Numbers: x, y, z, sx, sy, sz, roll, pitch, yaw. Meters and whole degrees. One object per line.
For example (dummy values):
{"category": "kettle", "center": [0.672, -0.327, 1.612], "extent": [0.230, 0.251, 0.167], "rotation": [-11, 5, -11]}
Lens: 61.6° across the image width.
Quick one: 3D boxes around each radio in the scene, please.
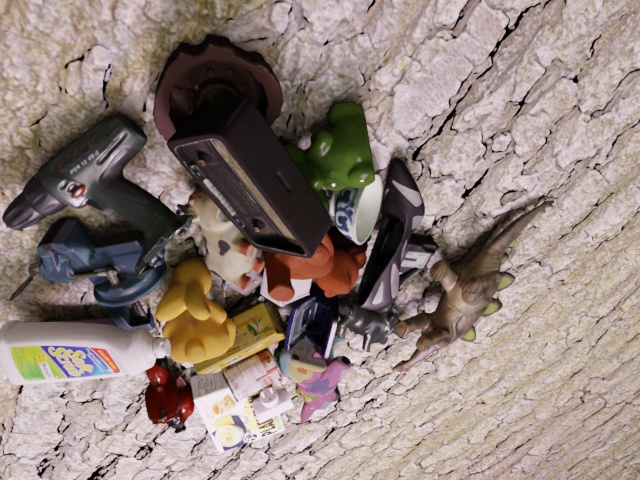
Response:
{"category": "radio", "center": [-0.092, -0.076, 0.728], "extent": [0.073, 0.131, 0.229], "rotation": [-57, 131, -27]}

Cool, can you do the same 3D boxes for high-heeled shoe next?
{"category": "high-heeled shoe", "center": [0.105, -0.005, 0.923], "extent": [0.145, 0.086, 0.248], "rotation": [-23, 112, -28]}

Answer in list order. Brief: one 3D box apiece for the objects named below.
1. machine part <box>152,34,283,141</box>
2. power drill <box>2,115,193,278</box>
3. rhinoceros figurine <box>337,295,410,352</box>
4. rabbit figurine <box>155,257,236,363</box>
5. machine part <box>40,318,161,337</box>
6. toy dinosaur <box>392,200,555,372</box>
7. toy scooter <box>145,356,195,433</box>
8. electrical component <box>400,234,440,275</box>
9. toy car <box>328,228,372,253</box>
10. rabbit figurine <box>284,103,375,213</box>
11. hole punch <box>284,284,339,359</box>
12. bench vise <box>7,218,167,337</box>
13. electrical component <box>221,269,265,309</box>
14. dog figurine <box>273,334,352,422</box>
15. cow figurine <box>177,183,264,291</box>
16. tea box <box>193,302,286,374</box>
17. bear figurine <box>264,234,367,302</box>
{"category": "machine part", "center": [-0.143, -0.194, 0.751], "extent": [0.179, 0.056, 0.179], "rotation": [-8, 130, -10]}
{"category": "power drill", "center": [-0.299, -0.042, 0.755], "extent": [0.207, 0.086, 0.232], "rotation": [44, 93, 3]}
{"category": "rhinoceros figurine", "center": [0.106, 0.167, 1.117], "extent": [0.190, 0.073, 0.112], "rotation": [27, 105, -31]}
{"category": "rabbit figurine", "center": [-0.219, 0.114, 0.903], "extent": [0.122, 0.162, 0.173], "rotation": [-3, 86, 4]}
{"category": "machine part", "center": [-0.406, 0.176, 0.946], "extent": [0.243, 0.079, 0.079], "rotation": [-2, 128, -17]}
{"category": "toy dinosaur", "center": [0.302, 0.099, 1.086], "extent": [0.198, 0.105, 0.471], "rotation": [16, 115, -50]}
{"category": "toy scooter", "center": [-0.297, 0.322, 1.059], "extent": [0.075, 0.135, 0.183], "rotation": [-18, 132, -5]}
{"category": "electrical component", "center": [0.161, 0.024, 1.030], "extent": [0.119, 0.048, 0.074], "rotation": [4, 125, -21]}
{"category": "toy car", "center": [-0.002, -0.003, 0.952], "extent": [0.202, 0.053, 0.089], "rotation": [13, 133, -31]}
{"category": "rabbit figurine", "center": [-0.003, -0.108, 0.821], "extent": [0.170, 0.159, 0.121], "rotation": [-9, 141, 8]}
{"category": "hole punch", "center": [-0.015, 0.151, 1.033], "extent": [0.092, 0.116, 0.142], "rotation": [9, 117, 0]}
{"category": "bench vise", "center": [-0.337, 0.076, 0.864], "extent": [0.224, 0.129, 0.240], "rotation": [-17, 127, -1]}
{"category": "electrical component", "center": [-0.135, 0.079, 0.977], "extent": [0.078, 0.045, 0.102], "rotation": [-37, 130, 14]}
{"category": "dog figurine", "center": [-0.028, 0.295, 1.148], "extent": [0.191, 0.109, 0.219], "rotation": [8, 127, -25]}
{"category": "cow figurine", "center": [-0.155, -0.013, 0.865], "extent": [0.127, 0.085, 0.194], "rotation": [20, 142, 10]}
{"category": "tea box", "center": [-0.155, 0.187, 1.019], "extent": [0.170, 0.068, 0.098], "rotation": [-28, 164, 3]}
{"category": "bear figurine", "center": [0.002, 0.051, 0.879], "extent": [0.120, 0.132, 0.195], "rotation": [-45, 128, 14]}
